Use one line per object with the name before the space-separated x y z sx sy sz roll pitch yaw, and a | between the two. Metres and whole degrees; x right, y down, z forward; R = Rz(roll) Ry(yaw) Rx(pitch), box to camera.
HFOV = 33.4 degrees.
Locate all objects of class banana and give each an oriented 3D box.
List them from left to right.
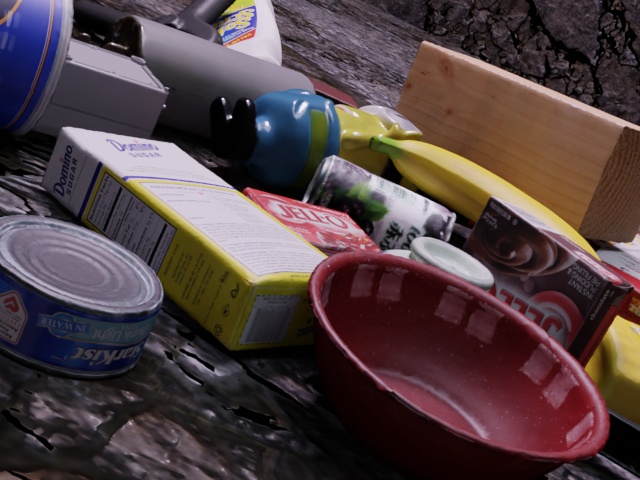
banana | 0.126 -0.021 0.781 0.198 0.037 0.069 32 28 14

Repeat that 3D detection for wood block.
wood block | 0.166 -0.081 0.868 0.090 0.090 0.206 5 21 -47

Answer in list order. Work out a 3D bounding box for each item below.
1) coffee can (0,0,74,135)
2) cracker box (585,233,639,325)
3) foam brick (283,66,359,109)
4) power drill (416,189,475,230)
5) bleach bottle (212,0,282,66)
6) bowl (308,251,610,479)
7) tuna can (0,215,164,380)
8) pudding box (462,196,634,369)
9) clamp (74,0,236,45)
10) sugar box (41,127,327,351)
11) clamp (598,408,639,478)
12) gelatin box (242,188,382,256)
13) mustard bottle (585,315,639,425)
coffee can | -0.232 -0.129 0.631 0.140 0.103 0.103 14 21 -34
cracker box | 0.235 0.036 0.879 0.164 0.072 0.213 34 20 29
foam brick | -0.011 -0.126 1.031 0.078 0.051 0.053 22 16 -12
power drill | 0.104 -0.055 0.986 0.188 0.057 0.184 26 20 9
bleach bottle | -0.076 -0.183 1.042 0.102 0.068 0.251 -17 28 -4
bowl | 0.058 0.072 0.525 0.162 0.055 0.162 22 24 -10
tuna can | -0.114 0.023 0.473 0.086 0.034 0.086 24 17 -8
pudding box | 0.136 0.037 0.699 0.039 0.090 0.114 13 21 -40
clamp | -0.150 -0.186 0.977 0.164 0.036 0.210 -9 36 -1
sugar box | -0.069 -0.003 0.599 0.176 0.048 0.093 33 18 35
clamp | 0.203 0.133 0.603 0.171 0.039 0.120 22 21 -35
gelatin box | -0.005 0.001 0.703 0.089 0.030 0.073 14 21 -35
mustard bottle | 0.257 0.109 0.716 0.191 0.058 0.096 22 20 -12
